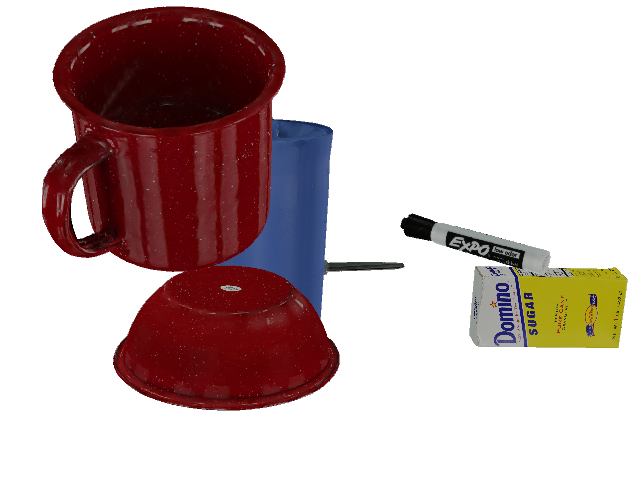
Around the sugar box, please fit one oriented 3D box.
[{"bbox_3d":[0.271,0.080,1.279,0.176,0.093,0.048,-1,18,-6],"label":"sugar box"}]

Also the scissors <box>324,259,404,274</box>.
[{"bbox_3d":[-0.011,0.036,1.157,0.202,0.016,0.096,5,22,5],"label":"scissors"}]

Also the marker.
[{"bbox_3d":[0.117,0.001,0.824,0.121,0.020,0.020,17,8,28],"label":"marker"}]

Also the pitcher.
[{"bbox_3d":[-0.051,0.011,0.964,0.149,0.243,0.145,-5,16,-20],"label":"pitcher"}]

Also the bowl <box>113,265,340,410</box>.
[{"bbox_3d":[-0.065,0.059,0.754,0.162,0.055,0.162,2,19,-1],"label":"bowl"}]

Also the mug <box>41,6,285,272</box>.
[{"bbox_3d":[-0.069,-0.034,0.449,0.093,0.081,0.117,26,48,24],"label":"mug"}]
